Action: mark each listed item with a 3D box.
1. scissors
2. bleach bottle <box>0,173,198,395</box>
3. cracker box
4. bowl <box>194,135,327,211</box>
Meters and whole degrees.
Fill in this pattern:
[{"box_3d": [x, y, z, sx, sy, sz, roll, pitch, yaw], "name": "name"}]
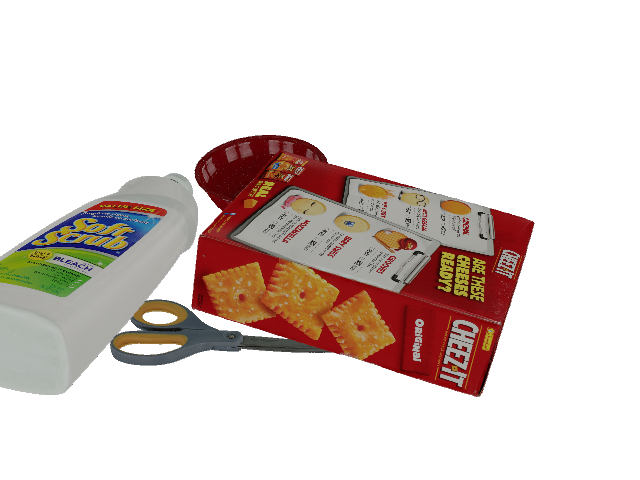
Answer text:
[{"box_3d": [-0.092, 0.081, 0.981, 0.201, 0.016, 0.096, -4, 33, -11], "name": "scissors"}, {"box_3d": [-0.163, 0.012, 0.771, 0.103, 0.068, 0.250, 12, 30, 14], "name": "bleach bottle"}, {"box_3d": [0.036, 0.018, 0.786, 0.214, 0.072, 0.164, 17, 30, 11], "name": "cracker box"}, {"box_3d": [-0.071, -0.067, 1.301, 0.162, 0.055, 0.162, -2, 34, 1], "name": "bowl"}]
